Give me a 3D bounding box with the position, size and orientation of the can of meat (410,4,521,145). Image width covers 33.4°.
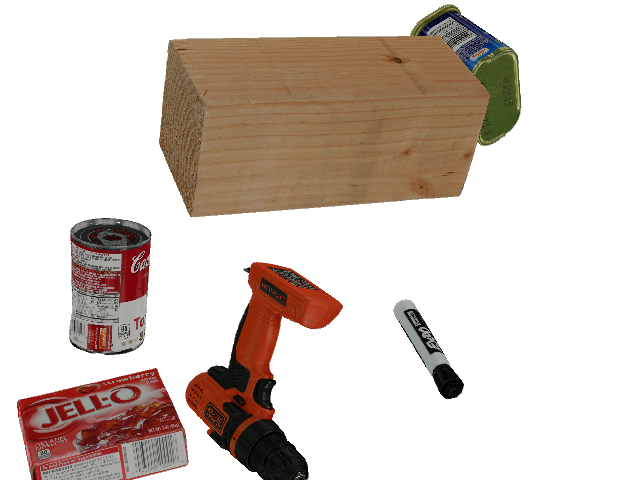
[{"bbox_3d":[0.131,-0.145,0.946,0.057,0.102,0.084,-33,50,-14],"label":"can of meat"}]

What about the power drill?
[{"bbox_3d":[-0.049,0.129,1.047,0.057,0.188,0.185,13,14,-46],"label":"power drill"}]

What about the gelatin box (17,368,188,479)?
[{"bbox_3d":[-0.130,0.113,0.633,0.089,0.030,0.073,-11,26,-17],"label":"gelatin box"}]

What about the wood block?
[{"bbox_3d":[0.001,-0.084,0.749,0.205,0.090,0.091,-5,41,-22],"label":"wood block"}]

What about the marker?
[{"bbox_3d":[0.084,0.085,0.837,0.020,0.020,0.121,0,28,-16],"label":"marker"}]

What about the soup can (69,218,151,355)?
[{"bbox_3d":[-0.183,0.040,0.924,0.068,0.102,0.068,6,20,-2],"label":"soup can"}]
